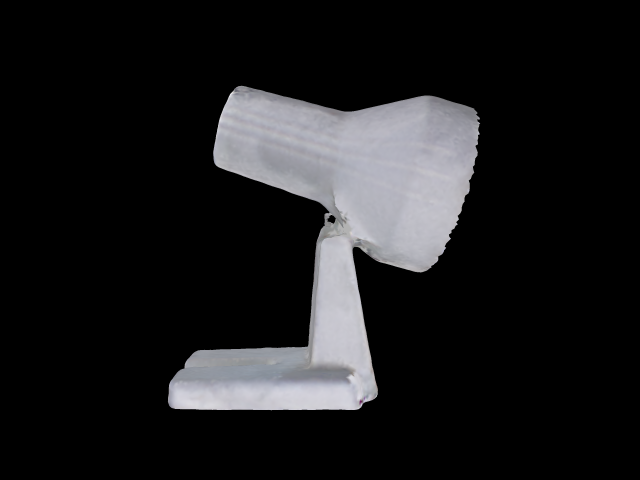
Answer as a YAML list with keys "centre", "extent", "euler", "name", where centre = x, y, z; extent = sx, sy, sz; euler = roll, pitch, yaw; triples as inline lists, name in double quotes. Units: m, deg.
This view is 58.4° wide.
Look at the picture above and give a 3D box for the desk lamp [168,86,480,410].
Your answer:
- centre: [0.004, 0.001, 0.400]
  extent: [0.203, 0.213, 0.118]
  euler: [0, 0, -4]
  name: "desk lamp"
